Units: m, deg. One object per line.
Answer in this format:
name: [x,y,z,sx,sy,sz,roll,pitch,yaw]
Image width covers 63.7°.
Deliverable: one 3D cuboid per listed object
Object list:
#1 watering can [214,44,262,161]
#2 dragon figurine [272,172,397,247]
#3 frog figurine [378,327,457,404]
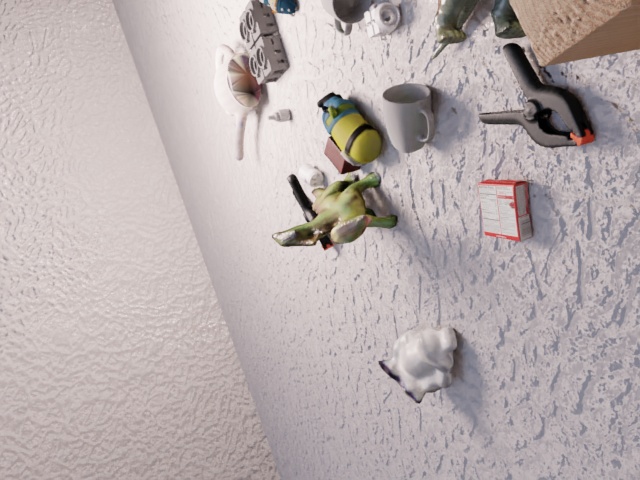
watering can: [-0.242,-0.414,1.535,0.224,0.105,0.345,4,108,62]
dragon figurine: [0.003,-0.056,1.103,0.411,0.245,0.121,11,120,60]
frog figurine: [0.216,0.229,1.029,0.158,0.121,0.140,-53,39,15]
